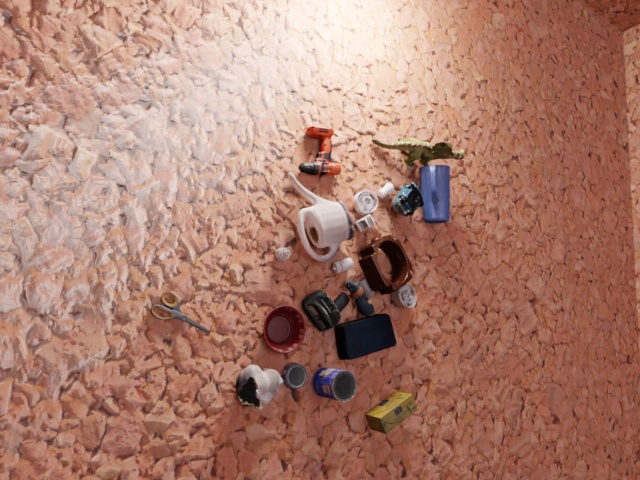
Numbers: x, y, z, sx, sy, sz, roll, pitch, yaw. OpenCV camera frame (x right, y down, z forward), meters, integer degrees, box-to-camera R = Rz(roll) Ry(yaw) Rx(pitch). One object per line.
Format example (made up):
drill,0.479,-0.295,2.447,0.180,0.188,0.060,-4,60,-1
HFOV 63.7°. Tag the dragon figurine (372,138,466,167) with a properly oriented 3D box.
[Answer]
dragon figurine,0.441,-0.386,2.148,0.410,0.242,0.123,6,83,-31

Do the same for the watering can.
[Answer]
watering can,0.006,-0.096,1.903,0.226,0.103,0.348,-14,88,-33

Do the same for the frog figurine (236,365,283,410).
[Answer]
frog figurine,-0.199,0.469,1.686,0.137,0.121,0.161,58,23,0
